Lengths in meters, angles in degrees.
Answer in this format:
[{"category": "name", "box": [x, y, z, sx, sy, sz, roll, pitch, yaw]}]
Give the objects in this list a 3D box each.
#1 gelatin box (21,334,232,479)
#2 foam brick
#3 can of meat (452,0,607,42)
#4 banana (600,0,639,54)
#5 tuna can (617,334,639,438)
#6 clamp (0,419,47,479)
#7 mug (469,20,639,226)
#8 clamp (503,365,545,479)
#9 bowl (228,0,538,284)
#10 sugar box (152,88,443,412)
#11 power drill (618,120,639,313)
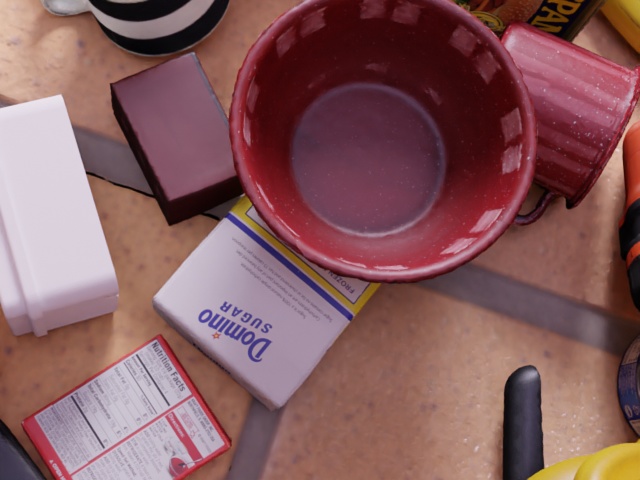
[{"category": "gelatin box", "box": [-0.103, 0.105, 0.575, 0.089, 0.030, 0.073, -33, 82, -14]}, {"category": "foam brick", "box": [-0.079, -0.056, 0.604, 0.051, 0.053, 0.078, -25, 81, -14]}, {"category": "can of meat", "box": [0.122, -0.162, 0.635, 0.084, 0.102, 0.057, 12, 75, -4]}, {"category": "banana", "box": [0.214, -0.151, 0.683, 0.198, 0.037, 0.069, 43, 56, 1]}, {"category": "tuna can", "box": [0.220, 0.087, 0.627, 0.086, 0.034, 0.086, 2, 77, -8]}, {"category": "clamp", "box": [-0.233, 0.126, 0.545, 0.210, 0.036, 0.164, 24, 75, 1]}, {"category": "mug", "box": [0.125, -0.066, 0.626, 0.081, 0.093, 0.117, 25, 102, 2]}, {"category": "clamp", "box": [0.133, 0.169, 0.593, 0.120, 0.039, 0.171, 24, 77, 1]}, {"category": "bowl", "box": [0.030, -0.052, 0.569, 0.162, 0.055, 0.162, 2, 77, -7]}, {"category": "sugar box", "box": [-0.004, 0.001, 0.607, 0.093, 0.048, 0.176, 41, 77, 2]}, {"category": "power drill", "box": [0.265, 0.018, 0.614, 0.187, 0.057, 0.184, 14, 53, -9]}]
